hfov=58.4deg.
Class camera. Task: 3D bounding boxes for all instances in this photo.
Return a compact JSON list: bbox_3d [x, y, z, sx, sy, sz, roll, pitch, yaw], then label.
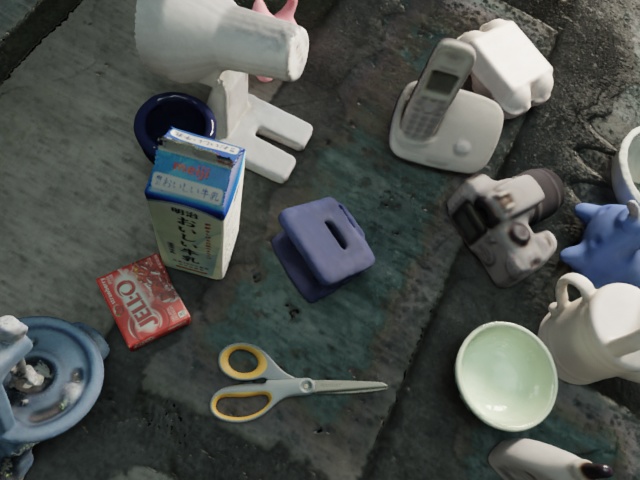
[{"bbox_3d":[0.261,-0.033,0.738,0.137,0.100,0.143,-25,75,-19],"label":"camera"}]

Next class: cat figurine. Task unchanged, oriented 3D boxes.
[{"bbox_3d":[-0.069,-0.275,0.758,0.067,0.117,0.128,36,66,5],"label":"cat figurine"}]

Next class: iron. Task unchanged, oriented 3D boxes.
[{"bbox_3d":[0.450,0.033,0.728,0.258,0.141,0.119,27,66,0],"label":"iron"}]

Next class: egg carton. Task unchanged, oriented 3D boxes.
[{"bbox_3d":[0.269,-0.252,0.844,0.107,0.069,0.150,-31,77,-21],"label":"egg carton"}]

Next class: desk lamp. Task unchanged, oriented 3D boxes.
[{"bbox_3d":[-0.099,-0.193,0.667,0.203,0.213,0.118,25,66,-1],"label":"desk lamp"}]

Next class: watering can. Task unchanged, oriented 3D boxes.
[{"bbox_3d":[0.348,0.105,0.650,0.173,0.194,0.101,28,66,1],"label":"watering can"}]

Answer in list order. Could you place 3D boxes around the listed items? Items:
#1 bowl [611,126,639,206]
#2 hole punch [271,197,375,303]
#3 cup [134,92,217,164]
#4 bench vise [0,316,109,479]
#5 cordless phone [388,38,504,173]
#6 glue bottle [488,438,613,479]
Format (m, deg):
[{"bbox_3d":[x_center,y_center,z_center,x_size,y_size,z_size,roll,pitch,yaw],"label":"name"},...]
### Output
[{"bbox_3d":[0.480,-0.078,0.815,0.167,0.074,0.167,4,68,-10],"label":"bowl"},{"bbox_3d":[0.006,0.002,0.678,0.101,0.091,0.108,-29,77,-20],"label":"hole punch"},{"bbox_3d":[-0.164,-0.103,0.683,0.092,0.095,0.117,-22,75,-19],"label":"cup"},{"bbox_3d":[-0.268,0.151,0.493,0.121,0.219,0.207,17,66,-4],"label":"bench vise"},{"bbox_3d":[0.176,-0.170,0.729,0.147,0.185,0.094,10,67,-7],"label":"cordless phone"},{"bbox_3d":[0.242,0.238,0.587,0.037,0.173,0.078,-41,81,-22],"label":"glue bottle"}]
